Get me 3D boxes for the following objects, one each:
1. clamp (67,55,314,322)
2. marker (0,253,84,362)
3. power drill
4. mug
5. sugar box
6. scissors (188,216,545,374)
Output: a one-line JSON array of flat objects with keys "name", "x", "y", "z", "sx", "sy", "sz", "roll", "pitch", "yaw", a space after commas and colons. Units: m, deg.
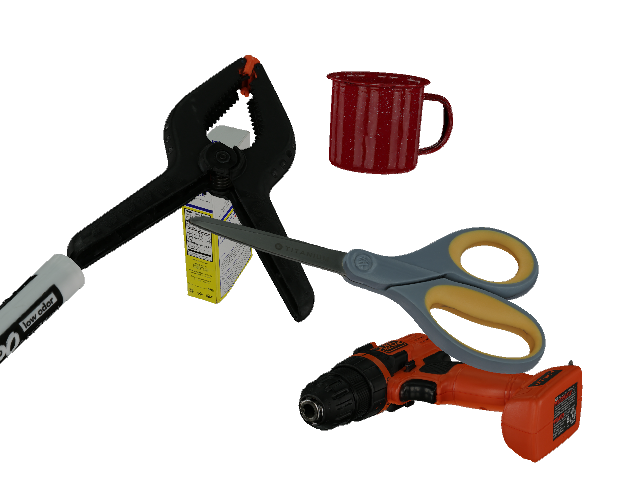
[{"name": "clamp", "x": -0.061, "y": -0.041, "z": 0.746, "sx": 0.164, "sy": 0.210, "sz": 0.036, "roll": 19, "pitch": -34, "yaw": 1}, {"name": "marker", "x": -0.143, "y": 0.049, "z": 0.441, "sx": 0.020, "sy": 0.020, "sz": 0.121, "roll": 0, "pitch": 36, "yaw": 39}, {"name": "power drill", "x": 0.099, "y": 0.123, "z": 0.849, "sx": 0.188, "sy": 0.057, "sz": 0.184, "roll": 9, "pitch": 16, "yaw": 34}, {"name": "mug", "x": 0.062, "y": -0.106, "z": 0.966, "sx": 0.117, "sy": 0.081, "sz": 0.093, "roll": 1, "pitch": 15, "yaw": -6}, {"name": "sugar box", "x": -0.110, "y": -0.027, "z": 1.144, "sx": 0.048, "sy": 0.176, "sz": 0.093, "roll": 14, "pitch": 42, "yaw": 16}, {"name": "scissors", "x": 0.037, "y": 0.005, "z": 0.591, "sx": 0.202, "sy": 0.096, "sz": 0.016, "roll": 28, "pitch": -36, "yaw": 7}]
